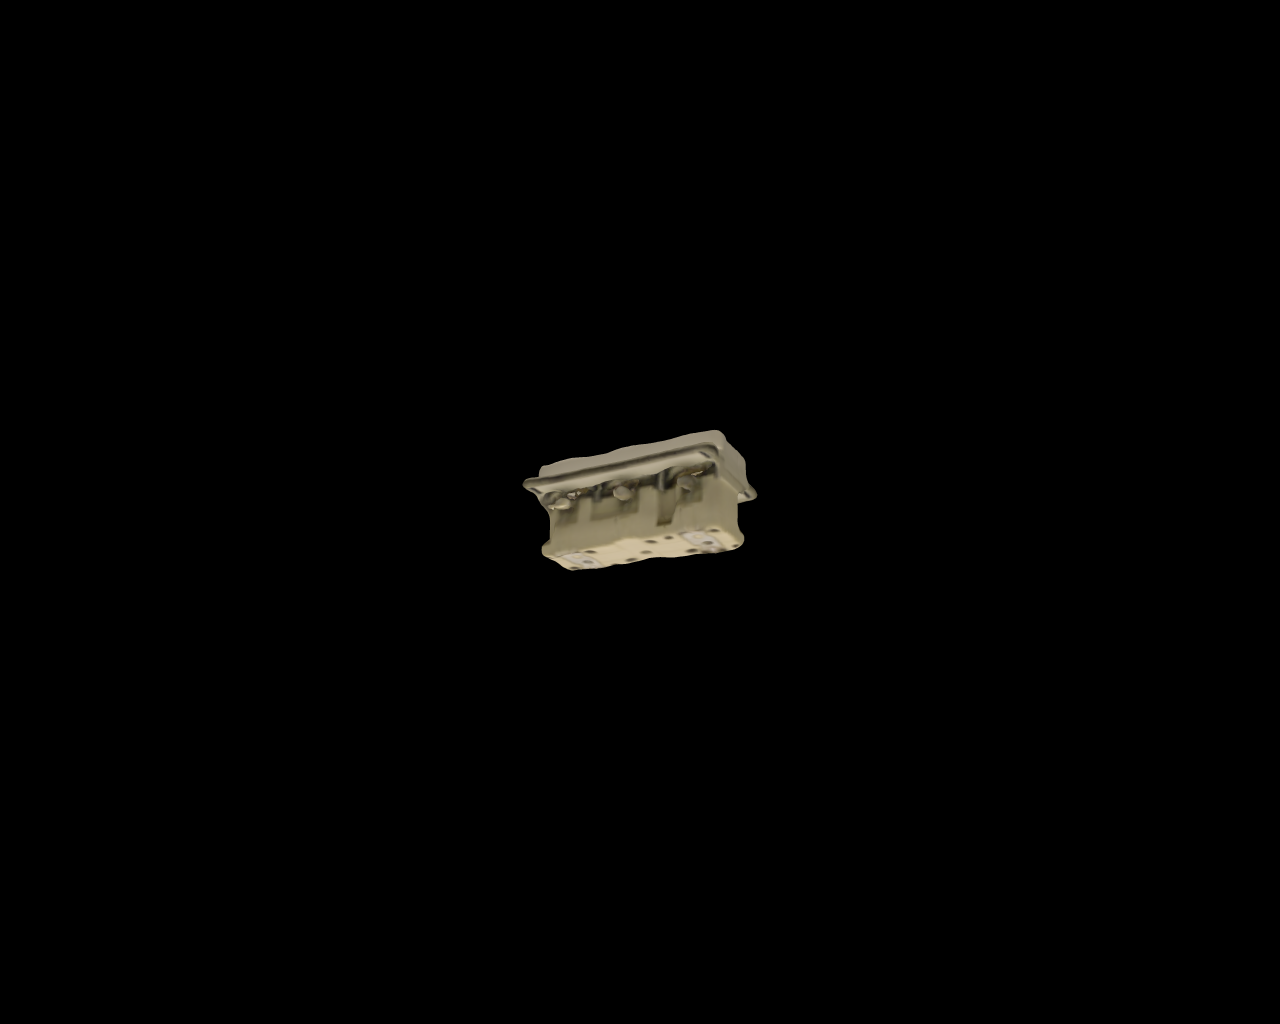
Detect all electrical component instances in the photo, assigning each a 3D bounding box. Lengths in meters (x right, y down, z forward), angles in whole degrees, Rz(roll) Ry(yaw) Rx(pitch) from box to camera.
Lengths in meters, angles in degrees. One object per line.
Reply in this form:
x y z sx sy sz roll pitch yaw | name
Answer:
0.001 -0.003 0.650 0.121 0.063 0.078 -9 -23 22 | electrical component
